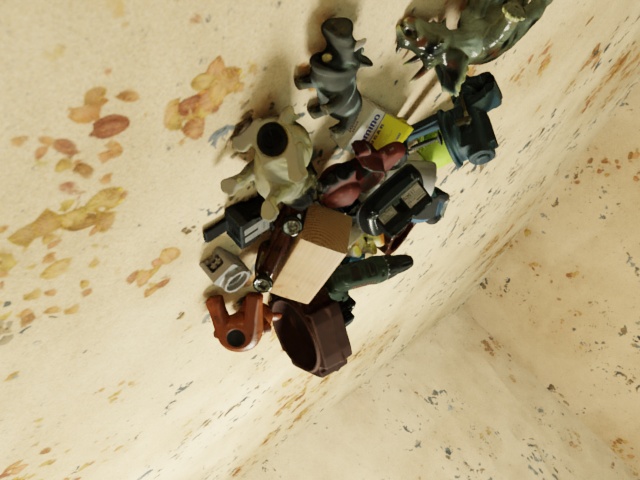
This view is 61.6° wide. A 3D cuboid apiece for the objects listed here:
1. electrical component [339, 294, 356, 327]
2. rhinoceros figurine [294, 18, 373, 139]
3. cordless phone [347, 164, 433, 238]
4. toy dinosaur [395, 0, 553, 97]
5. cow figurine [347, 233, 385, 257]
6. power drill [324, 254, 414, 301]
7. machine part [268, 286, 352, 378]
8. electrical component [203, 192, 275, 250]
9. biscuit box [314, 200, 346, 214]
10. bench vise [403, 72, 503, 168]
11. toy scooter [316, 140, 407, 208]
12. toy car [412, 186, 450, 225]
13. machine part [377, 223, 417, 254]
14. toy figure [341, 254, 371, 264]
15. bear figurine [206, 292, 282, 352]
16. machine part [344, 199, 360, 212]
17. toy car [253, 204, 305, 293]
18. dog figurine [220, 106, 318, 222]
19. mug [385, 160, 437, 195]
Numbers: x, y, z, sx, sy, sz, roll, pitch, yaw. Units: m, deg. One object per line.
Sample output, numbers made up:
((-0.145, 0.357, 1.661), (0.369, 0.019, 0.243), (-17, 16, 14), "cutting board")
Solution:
((0.026, 0.175, 1.407), (0.115, 0.134, 0.058), (-32, 155, -32), "electrical component")
((0.028, -0.232, 0.775), (0.112, 0.073, 0.190), (-39, 157, -10), "rhinoceros figurine")
((0.120, -0.073, 1.048), (0.146, 0.088, 0.184), (-42, -168, -10), "cordless phone")
((0.300, -0.374, 0.947), (0.405, 0.131, 0.192), (-32, 168, -37), "toy dinosaur")
((0.086, 0.007, 1.287), (0.098, 0.068, 0.167), (-9, 179, 35), "cow figurine")
((0.088, 0.096, 1.299), (0.232, 0.086, 0.207), (-10, 172, -33), "power drill")
((-0.028, 0.201, 1.230), (0.087, 0.201, 0.201), (-22, 105, -31), "machine part")
((-0.134, -0.025, 0.900), (0.119, 0.048, 0.074), (-33, 155, -28), "electrical component")
((-0.002, -0.003, 1.138), (0.059, 0.063, 0.202), (-31, 154, -27), "biscuit box")
((0.241, -0.229, 1.062), (0.241, 0.223, 0.128), (-20, 163, 25), "bench vise")
((0.060, -0.119, 0.927), (0.184, 0.075, 0.135), (-31, 167, 16), "toy scooter")
((0.221, -0.102, 1.285), (0.162, 0.103, 0.109), (6, 117, -9), "toy car")
((0.205, -0.040, 1.409), (0.179, 0.056, 0.179), (-47, 161, -21), "machine part")
((0.099, 0.038, 1.397), (0.064, 0.057, 0.154), (-12, 179, 34), "toy figure")
((-0.150, 0.152, 1.124), (0.196, 0.120, 0.131), (-56, 141, -75), "bear figurine")
((0.064, -0.064, 1.180), (0.084, 0.039, 0.139), (-46, 160, 20), "machine part")
((-0.083, 0.010, 0.996), (0.202, 0.053, 0.089), (-60, -163, 28), "toy car")
((-0.045, -0.125, 0.836), (0.172, 0.121, 0.190), (-51, 171, 25), "dog figurine")
((0.191, -0.128, 1.182), (0.081, 0.107, 0.109), (-83, -175, -60), "mug")
